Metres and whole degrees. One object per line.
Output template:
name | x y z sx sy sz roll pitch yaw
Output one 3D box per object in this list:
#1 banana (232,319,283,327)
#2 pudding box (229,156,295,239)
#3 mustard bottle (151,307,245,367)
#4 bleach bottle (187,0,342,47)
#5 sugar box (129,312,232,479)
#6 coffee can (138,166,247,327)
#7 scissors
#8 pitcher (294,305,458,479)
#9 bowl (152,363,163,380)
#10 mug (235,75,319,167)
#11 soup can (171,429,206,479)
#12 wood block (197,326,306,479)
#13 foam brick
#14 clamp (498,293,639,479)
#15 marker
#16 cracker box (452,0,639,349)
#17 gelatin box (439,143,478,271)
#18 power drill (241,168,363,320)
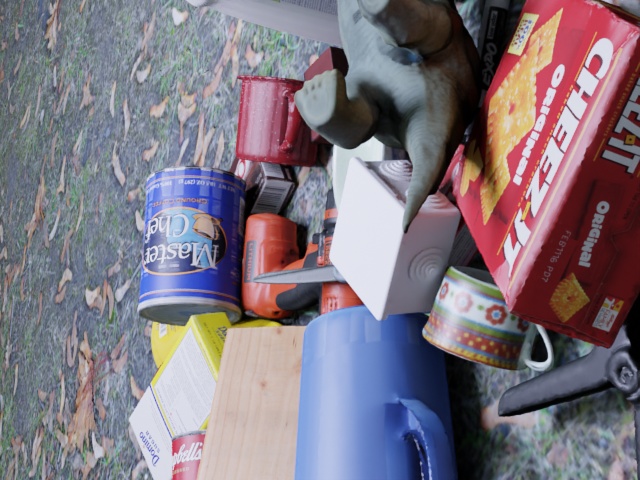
banana | -0.066 0.105 1.060 0.198 0.069 0.037 -6 112 55
pudding box | -0.072 -0.049 1.141 0.114 0.039 0.090 -60 34 33
mustard bottle | -0.126 0.076 1.180 0.192 0.058 0.096 -40 39 50
bleach bottle | -0.035 -0.232 0.909 0.068 0.250 0.102 -6 76 60
sugar box | -0.124 0.161 1.041 0.093 0.048 0.176 61 137 29
coffee can | -0.127 0.008 1.073 0.103 0.102 0.140 -26 58 56
scissors | 0.034 0.009 0.879 0.202 0.016 0.096 12 79 38
pitcher | 0.046 0.172 0.774 0.149 0.144 0.243 -10 65 22
bowl | -0.121 0.198 1.119 0.162 0.055 0.162 2 92 52
mug | -0.036 -0.115 1.042 0.117 0.093 0.081 -160 76 -72
soup can | -0.098 0.227 0.955 0.069 0.068 0.102 -36 52 52
wood block | -0.041 0.182 0.878 0.091 0.090 0.206 65 -153 -52
foam brick | 0.023 -0.130 0.981 0.051 0.052 0.078 -42 48 49
clamp | 0.180 0.075 0.616 0.165 0.036 0.210 43 127 48
marker | 0.127 -0.134 0.825 0.020 0.020 0.121 15 95 61
cracker box | 0.150 -0.059 0.640 0.213 0.072 0.164 -94 23 -70
gelatin box | 0.101 -0.026 0.802 0.089 0.030 0.073 -57 33 4
power drill | -0.006 0.001 0.988 0.188 0.057 0.184 -12 71 60
